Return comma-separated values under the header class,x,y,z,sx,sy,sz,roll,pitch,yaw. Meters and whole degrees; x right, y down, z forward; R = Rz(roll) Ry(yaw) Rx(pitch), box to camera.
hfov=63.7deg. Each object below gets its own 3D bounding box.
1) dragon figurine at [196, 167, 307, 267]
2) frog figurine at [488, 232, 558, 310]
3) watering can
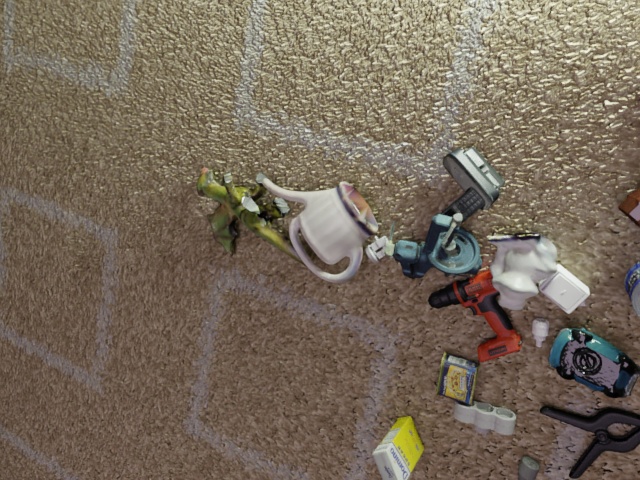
class,x,y,z,sx,sy,sz,roll,pitch,yaw
dragon figurine,-0.209,-0.045,1.417,0.124,0.412,0.238,-28,-9,-46
frog figurine,0.429,0.065,1.088,0.137,0.159,0.123,-5,1,30
watering can,0.004,-0.065,1.284,0.222,0.351,0.104,-37,-14,19
